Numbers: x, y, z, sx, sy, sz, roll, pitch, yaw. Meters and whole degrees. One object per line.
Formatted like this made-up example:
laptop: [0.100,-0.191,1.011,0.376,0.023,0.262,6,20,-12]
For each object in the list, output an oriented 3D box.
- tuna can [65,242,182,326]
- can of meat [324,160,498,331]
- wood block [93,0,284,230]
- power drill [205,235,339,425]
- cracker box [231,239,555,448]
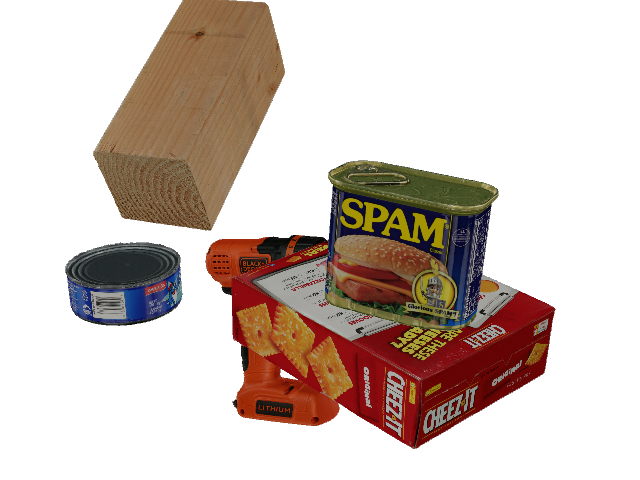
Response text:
tuna can: [-0.147,0.032,0.806,0.086,0.034,0.086,-2,21,0]
can of meat: [0.053,0.003,0.663,0.102,0.084,0.057,14,22,24]
wood block: [-0.112,-0.119,0.965,0.091,0.206,0.090,8,-38,18]
power drill: [-0.026,0.087,1.068,0.185,0.188,0.057,1,9,30]
cracker box: [0.055,0.070,0.877,0.163,0.072,0.214,-21,34,-38]
